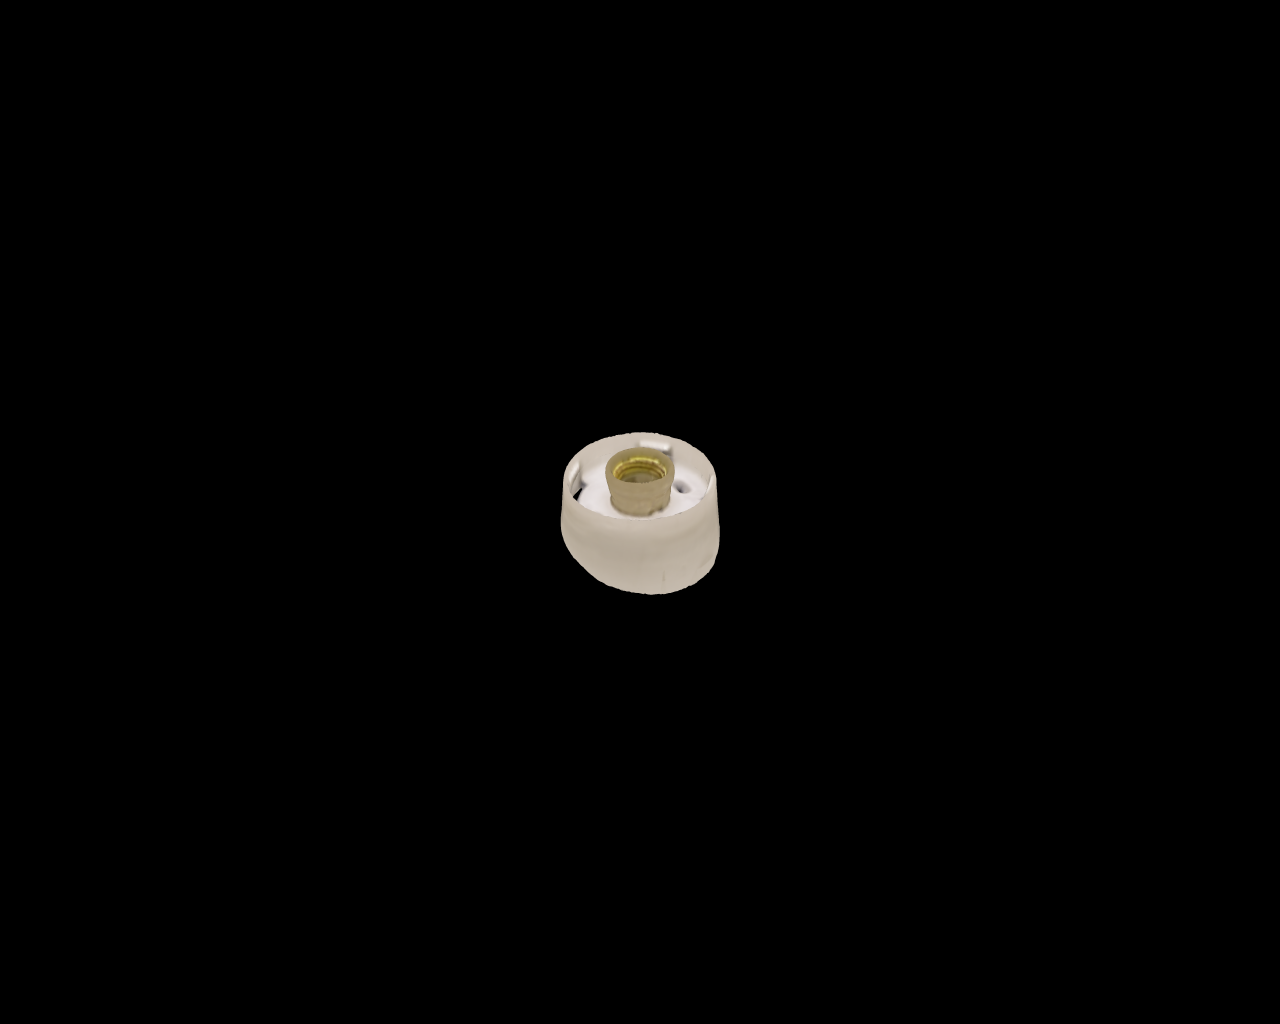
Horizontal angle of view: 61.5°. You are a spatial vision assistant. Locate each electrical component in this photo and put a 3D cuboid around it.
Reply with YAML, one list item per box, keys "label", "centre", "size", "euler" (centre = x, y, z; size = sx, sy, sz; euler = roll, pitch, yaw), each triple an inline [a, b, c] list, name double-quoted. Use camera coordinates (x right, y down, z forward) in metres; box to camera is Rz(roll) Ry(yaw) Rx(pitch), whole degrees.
- label: "electrical component"
  centre: [0.001, -0.003, 0.650]
  size: [0.099, 0.064, 0.099]
  euler: [0, 38, 0]
